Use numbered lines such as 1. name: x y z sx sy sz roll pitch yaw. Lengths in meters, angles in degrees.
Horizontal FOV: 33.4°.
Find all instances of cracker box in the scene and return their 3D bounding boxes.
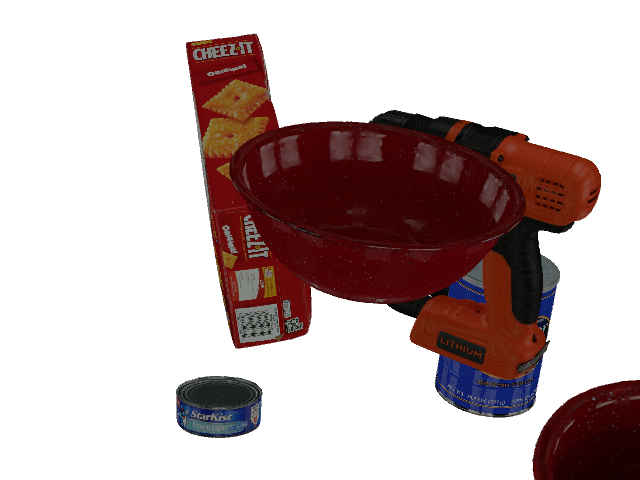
1. cracker box: -0.060 -0.045 0.894 0.072 0.214 0.164 -9 -44 -5

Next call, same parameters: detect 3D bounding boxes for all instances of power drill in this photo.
1. power drill: 0.112 0.001 0.810 0.185 0.188 0.057 21 36 32

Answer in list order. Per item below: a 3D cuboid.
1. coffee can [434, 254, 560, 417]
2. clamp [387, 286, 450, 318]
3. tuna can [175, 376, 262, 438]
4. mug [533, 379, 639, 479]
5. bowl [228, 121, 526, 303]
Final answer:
1. coffee can: 0.172 0.087 1.047 0.103 0.140 0.103 4 24 -2
2. clamp: 0.076 0.034 1.231 0.164 0.036 0.210 -18 49 -37
3. tuna can: -0.101 0.166 1.065 0.086 0.034 0.086 2 13 -1
4. mug: 0.129 0.111 0.370 0.117 0.081 0.093 5 37 8
5. bowl: 0.028 -0.011 0.589 0.162 0.055 0.162 6 27 -3
